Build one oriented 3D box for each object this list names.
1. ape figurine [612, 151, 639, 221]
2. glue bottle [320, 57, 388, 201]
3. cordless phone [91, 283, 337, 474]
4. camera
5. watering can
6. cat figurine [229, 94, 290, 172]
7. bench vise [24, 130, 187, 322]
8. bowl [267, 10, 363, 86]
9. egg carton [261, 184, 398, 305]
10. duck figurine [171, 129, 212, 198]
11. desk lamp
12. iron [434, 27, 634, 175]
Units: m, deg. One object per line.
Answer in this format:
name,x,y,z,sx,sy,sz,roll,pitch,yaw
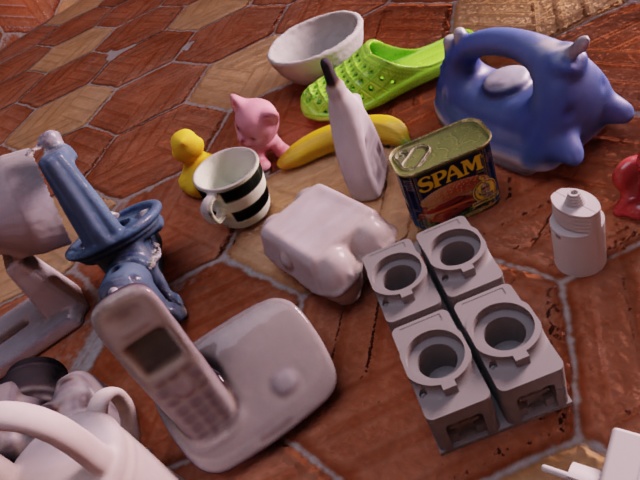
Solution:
ape figurine,0.297,-0.060,0.496,0.076,0.092,0.077,-19,39,8
glue bottle,0.035,-0.130,0.653,0.037,0.173,0.078,-4,44,25
cordless phone,-0.081,0.089,0.464,0.148,0.185,0.093,-35,40,-10
camera,-0.266,0.165,0.548,0.143,0.101,0.136,-28,39,-3
watering can,-0.176,0.181,0.406,0.101,0.194,0.172,-27,39,-1
cat figurine,-0.093,-0.164,0.805,0.067,0.118,0.127,-33,39,-8
bench vise,-0.223,-0.010,0.624,0.122,0.220,0.206,-39,41,-15
bowl,0.002,-0.304,0.944,0.167,0.075,0.167,-15,40,13
egg carton,0.006,0.002,0.605,0.107,0.070,0.149,-41,41,-18
duck figurine,-0.182,-0.117,0.828,0.077,0.086,0.104,-28,39,-3
desk lamp,-0.365,0.024,0.669,0.203,0.214,0.117,-37,40,-13
iron,0.203,-0.178,0.640,0.119,0.142,0.257,-38,40,-14
